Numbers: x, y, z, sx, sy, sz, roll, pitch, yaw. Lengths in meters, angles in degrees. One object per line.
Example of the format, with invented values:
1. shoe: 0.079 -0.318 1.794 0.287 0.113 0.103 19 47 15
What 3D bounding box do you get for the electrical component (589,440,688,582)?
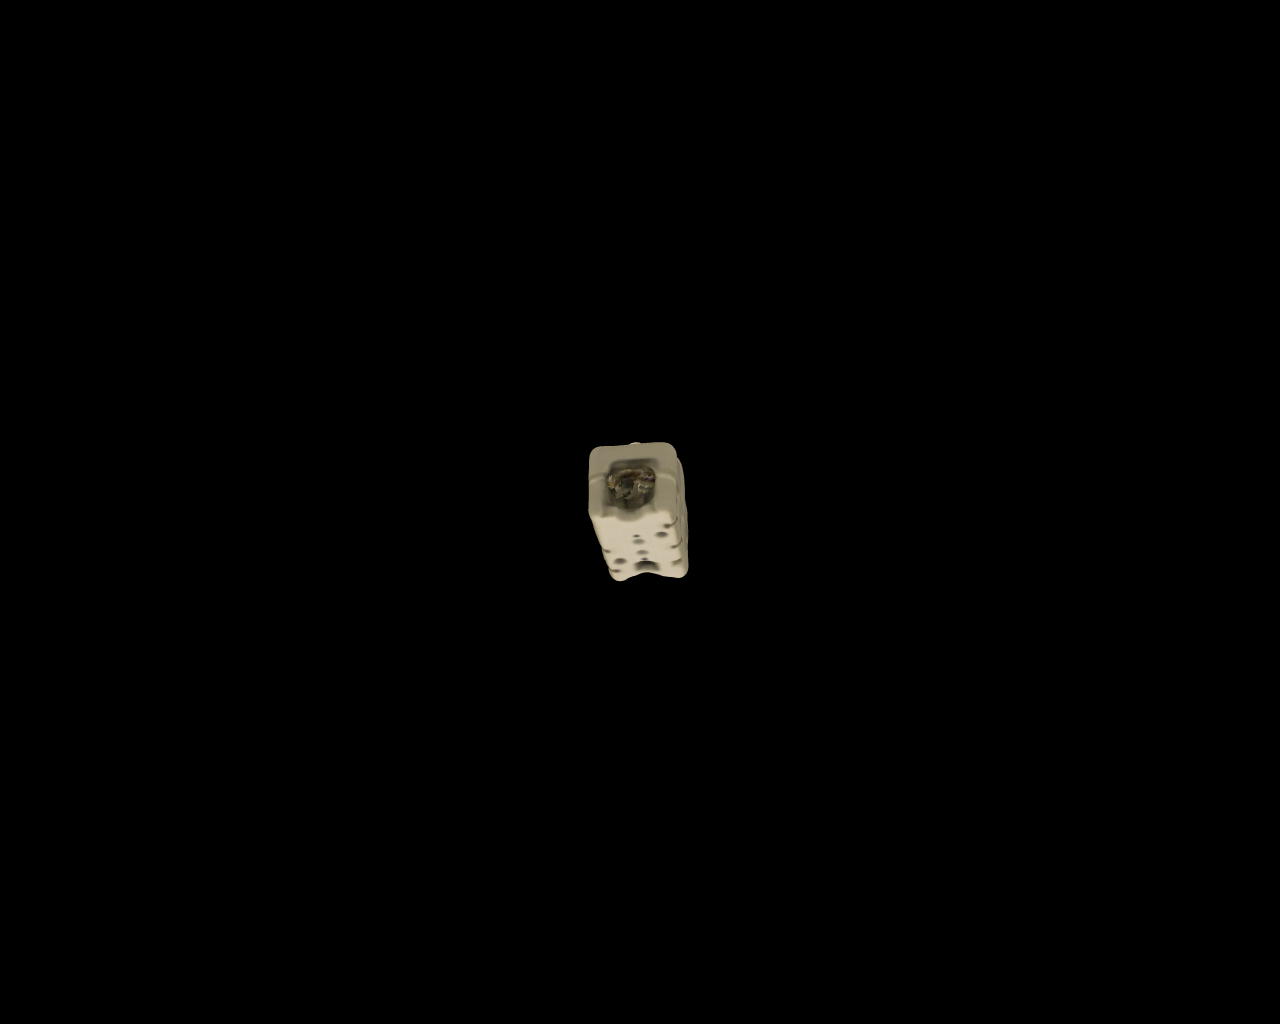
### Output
1. electrical component: 0.001 -0.003 0.650 0.050 0.056 0.089 -4 -29 7
